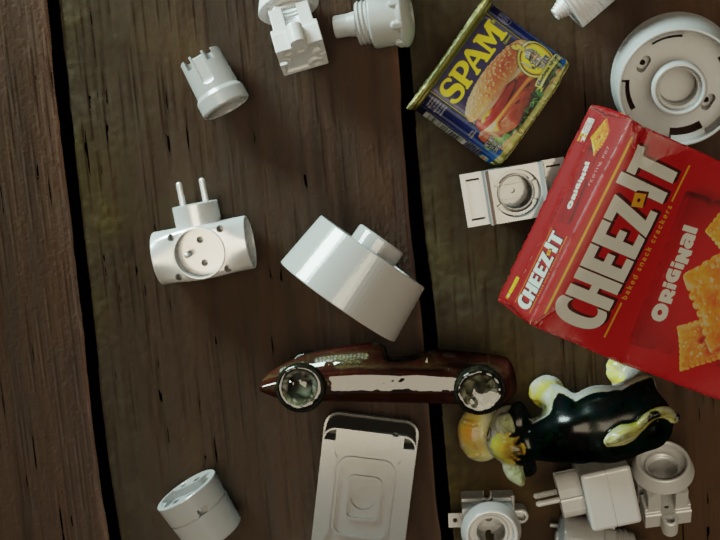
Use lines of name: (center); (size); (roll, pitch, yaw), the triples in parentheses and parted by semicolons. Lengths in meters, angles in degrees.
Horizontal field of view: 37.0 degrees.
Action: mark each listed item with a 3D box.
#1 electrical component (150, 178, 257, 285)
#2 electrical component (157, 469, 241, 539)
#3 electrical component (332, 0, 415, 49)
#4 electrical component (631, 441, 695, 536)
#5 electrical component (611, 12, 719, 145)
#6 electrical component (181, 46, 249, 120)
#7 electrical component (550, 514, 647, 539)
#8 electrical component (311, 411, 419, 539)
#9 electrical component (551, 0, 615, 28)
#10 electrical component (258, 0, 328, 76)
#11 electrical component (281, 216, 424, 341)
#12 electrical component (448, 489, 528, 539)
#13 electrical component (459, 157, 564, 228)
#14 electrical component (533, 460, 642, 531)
electrical component: (-0.129, -0.033, 0.864); (0.077, 0.044, 0.079); (-10, 97, 4)
electrical component: (-0.132, 0.201, 0.891); (0.055, 0.055, 0.047); (-30, 99, 6)
electrical component: (0.010, -0.194, 0.837); (0.062, 0.048, 0.048); (-7, 97, 11)
electrical component: (0.242, 0.169, 0.861); (0.048, 0.066, 0.055); (-9, 131, 4)
electrical component: (0.246, -0.146, 0.833); (0.099, 0.064, 0.099); (3, 110, 9)
electrical component: (-0.116, -0.148, 0.852); (0.040, 0.040, 0.046); (-28, 89, 6)
electrical component: (0.196, 0.223, 0.884); (0.078, 0.040, 0.040); (6, 98, 2)
electrical component: (0.004, 0.177, 0.879); (0.078, 0.057, 0.113); (7, 98, 2)
electrical component: (0.181, -0.222, 0.825); (0.081, 0.043, 0.043); (-40, 94, 7)
electrical component: (-0.051, -0.189, 0.834); (0.048, 0.066, 0.055); (-16, 76, 0)
electrical component: (0.000, 0.000, 0.834); (0.108, 0.108, 0.060); (35, 92, -2)
electrical component: (0.106, 0.207, 0.879); (0.066, 0.055, 0.048); (-2, 97, 3)
electrical component: (0.120, -0.062, 0.839); (0.081, 0.064, 0.042); (-9, 98, 4)
electrical component: (0.178, 0.177, 0.866); (0.077, 0.065, 0.047); (-13, 97, 5)
